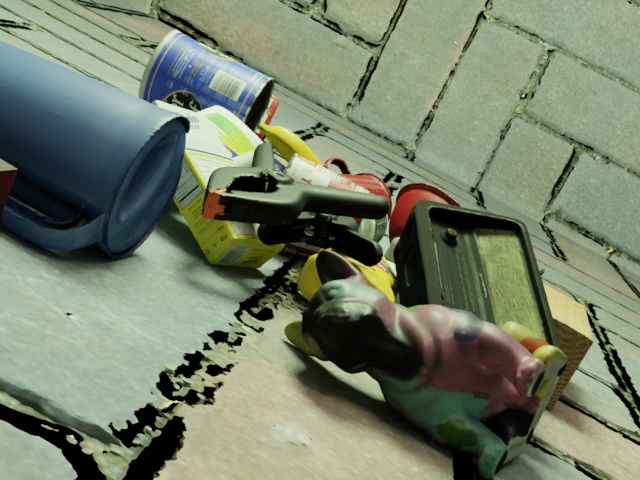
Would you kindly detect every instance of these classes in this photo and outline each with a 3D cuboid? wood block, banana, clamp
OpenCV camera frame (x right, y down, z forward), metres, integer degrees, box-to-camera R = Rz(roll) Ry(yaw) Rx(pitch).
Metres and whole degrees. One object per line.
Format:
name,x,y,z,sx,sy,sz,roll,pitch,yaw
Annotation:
wood block,0.249,0.111,1.228,0.090,0.091,0.206,29,11,7
banana,-0.018,-0.099,1.500,0.197,0.037,0.070,51,-6,-35
clamp,0.010,-0.007,1.074,0.120,0.039,0.171,19,14,5
clamp,-0.035,-0.044,1.028,0.165,0.036,0.209,23,21,19

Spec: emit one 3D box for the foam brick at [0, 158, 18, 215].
foam brick,-0.276,-0.047,0.793,0.078,0.051,0.053,30,12,11

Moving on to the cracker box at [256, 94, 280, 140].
cracker box,-0.154,-0.201,1.588,0.164,0.072,0.214,27,-6,-6

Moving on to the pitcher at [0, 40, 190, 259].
pitcher,-0.245,-0.087,0.897,0.243,0.145,0.149,26,-2,10

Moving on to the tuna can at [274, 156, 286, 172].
tuna can,-0.058,-0.086,1.471,0.086,0.034,0.086,42,-3,2

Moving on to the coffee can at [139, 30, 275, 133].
coffee can,-0.142,-0.188,1.344,0.140,0.103,0.102,27,11,4

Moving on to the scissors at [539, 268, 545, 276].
scissors,0.215,0.053,1.199,0.096,0.202,0.016,-36,85,-37

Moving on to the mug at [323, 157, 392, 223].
mug,0.035,-0.059,1.459,0.081,0.093,0.117,1,69,-56

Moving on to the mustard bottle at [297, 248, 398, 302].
mustard bottle,0.037,0.041,1.127,0.096,0.058,0.191,26,10,4

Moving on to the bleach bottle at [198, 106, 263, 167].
bleach bottle,-0.147,-0.084,1.185,0.102,0.068,0.250,44,24,2

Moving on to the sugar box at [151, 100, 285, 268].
sugar box,-0.113,-0.055,1.075,0.176,0.048,0.093,56,21,21

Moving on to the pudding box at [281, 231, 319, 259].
pudding box,-0.043,-0.018,1.249,0.089,0.039,0.114,15,17,-48

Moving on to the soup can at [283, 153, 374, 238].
soup can,0.001,-0.045,1.196,0.102,0.068,0.068,28,11,-2

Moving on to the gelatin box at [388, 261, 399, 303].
gelatin box,0.079,0.048,1.266,0.089,0.030,0.073,22,14,-28

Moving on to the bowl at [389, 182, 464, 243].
bowl,0.143,0.006,1.417,0.162,0.162,0.055,34,57,31
